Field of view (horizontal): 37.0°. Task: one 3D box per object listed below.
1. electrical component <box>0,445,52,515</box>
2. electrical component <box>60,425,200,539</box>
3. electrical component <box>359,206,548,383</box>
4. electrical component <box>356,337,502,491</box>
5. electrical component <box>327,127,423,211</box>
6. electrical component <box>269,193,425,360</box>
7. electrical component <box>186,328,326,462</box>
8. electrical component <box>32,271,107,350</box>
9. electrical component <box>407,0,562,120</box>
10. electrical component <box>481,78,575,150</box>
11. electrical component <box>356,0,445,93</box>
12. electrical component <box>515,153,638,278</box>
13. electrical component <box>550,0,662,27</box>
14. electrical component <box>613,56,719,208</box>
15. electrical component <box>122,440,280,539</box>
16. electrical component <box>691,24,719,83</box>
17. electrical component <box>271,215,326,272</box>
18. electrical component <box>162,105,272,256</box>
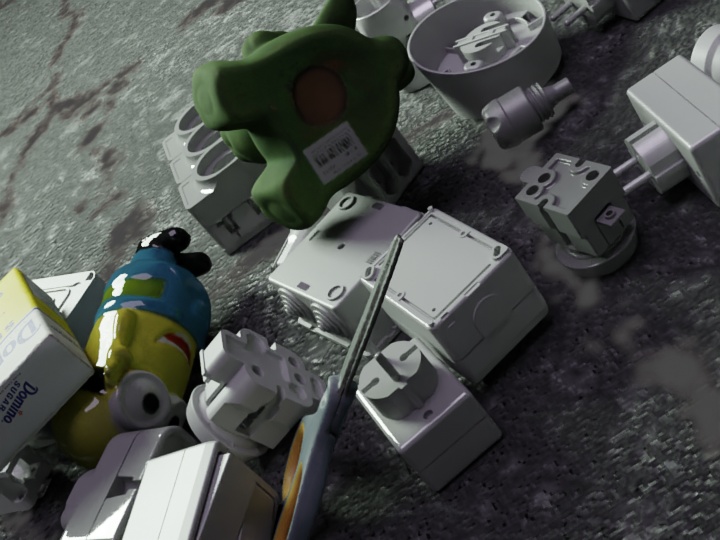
[{"bbox_3d":[-0.257,0.140,0.759,0.081,0.063,0.042,-16,38,31],"label":"electrical component"},{"bbox_3d":[-0.135,0.144,0.641,0.059,0.053,0.095,-13,41,35],"label":"electrical component"},{"bbox_3d":[0.051,0.013,0.610,0.062,0.061,0.096,-44,35,-8],"label":"electrical component"},{"bbox_3d":[0.025,0.063,0.562,0.047,0.076,0.065,-40,32,-2],"label":"electrical component"},{"bbox_3d":[-0.007,-0.072,0.787,0.077,0.047,0.065,12,60,50],"label":"electrical component"},{"bbox_3d":[0.000,0.000,0.691,0.099,0.048,0.100,-48,34,-15],"label":"electrical component"},{"bbox_3d":[-0.067,0.077,0.644,0.057,0.078,0.058,-49,29,19],"label":"electrical component"},{"bbox_3d":[-0.241,0.051,0.858,0.113,0.057,0.078,-7,44,40],"label":"electrical component"},{"bbox_3d":[0.093,-0.158,0.778,0.099,0.064,0.099,-26,35,20],"label":"electrical component"},{"bbox_3d":[0.115,-0.109,0.724,0.061,0.035,0.035,-30,33,9],"label":"electrical component"},{"bbox_3d":[0.045,-0.193,0.856,0.079,0.077,0.043,-30,34,13],"label":"electrical component"},{"bbox_3d":[0.124,-0.029,0.596,0.048,0.055,0.066,-46,33,-12],"label":"electrical component"},{"bbox_3d":[0.170,-0.201,0.770,0.077,0.047,0.066,-41,32,-3],"label":"electrical component"},{"bbox_3d":[0.174,-0.068,0.603,0.076,0.047,0.083,-34,33,8],"label":"electrical component"},{"bbox_3d":[-0.086,0.149,0.578,0.061,0.061,0.096,-21,37,28],"label":"electrical component"},{"bbox_3d":[0.223,-0.120,0.626,0.040,0.040,0.046,-45,38,-10],"label":"electrical component"},{"bbox_3d":[-0.036,-0.012,0.751,0.040,0.040,0.046,3,57,46],"label":"electrical component"},{"bbox_3d":[-0.107,-0.092,0.896,0.089,0.061,0.150,-37,33,3],"label":"electrical component"}]
